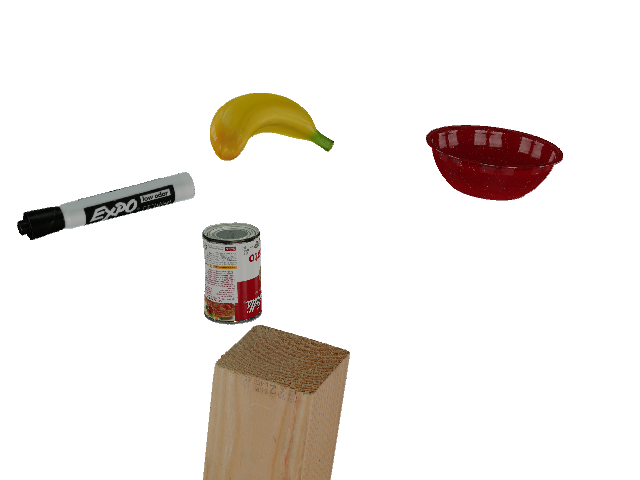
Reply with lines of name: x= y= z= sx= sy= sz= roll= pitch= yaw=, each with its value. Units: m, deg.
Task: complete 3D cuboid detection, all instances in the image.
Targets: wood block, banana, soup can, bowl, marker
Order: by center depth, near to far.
marker: x=-0.142 y=-0.023 z=0.713 sx=0.120 sy=0.020 sz=0.020 roll=-16 pitch=8 yaw=-26
wood block: x=-0.043 y=0.190 z=0.919 sx=0.090 sy=0.206 sz=0.090 roll=15 pitch=23 yaw=17
banana: x=-0.053 y=-0.106 z=0.967 sx=0.070 sy=0.037 sz=0.197 roll=36 pitch=23 yaw=19
soup can: x=-0.103 y=0.037 z=1.236 sx=0.068 sy=0.102 sz=0.068 roll=0 pitch=19 yaw=0
bowl: x=0.202 y=-0.089 z=1.265 sx=0.162 sy=0.055 sz=0.162 roll=5 pitch=23 yaw=-2
